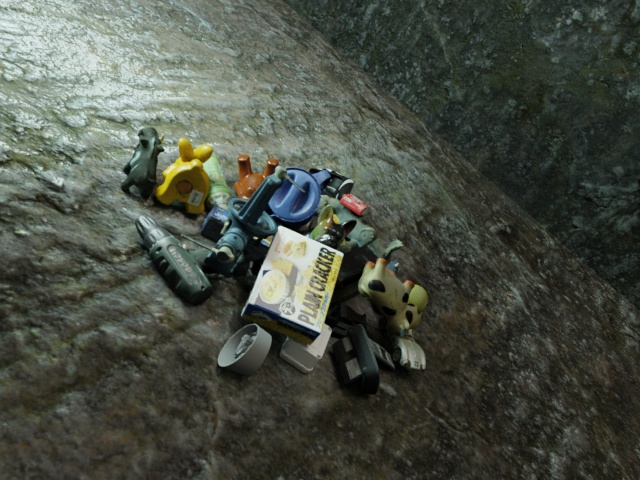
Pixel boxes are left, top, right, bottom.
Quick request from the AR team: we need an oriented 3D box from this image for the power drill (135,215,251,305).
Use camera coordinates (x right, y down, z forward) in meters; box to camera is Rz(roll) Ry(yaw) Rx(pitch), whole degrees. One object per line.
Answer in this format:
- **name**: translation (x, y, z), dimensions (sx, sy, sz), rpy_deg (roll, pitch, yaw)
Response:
- **power drill**: translation (-0.264, 0.025, 1.160), dimensions (0.207, 0.086, 0.232), rpy_deg (-2, 49, -53)

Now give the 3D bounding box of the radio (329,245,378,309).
- **radio**: translation (0.057, 0.096, 1.342), dimensions (0.073, 0.131, 0.229), rpy_deg (45, 31, 17)

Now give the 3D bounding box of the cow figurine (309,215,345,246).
- **cow figurine**: translation (0.016, 0.013, 1.472), dimensions (0.068, 0.098, 0.167), rpy_deg (11, 58, -45)

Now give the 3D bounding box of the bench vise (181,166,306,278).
- **bench vise**: translation (-0.145, -0.046, 1.099), dimensions (0.129, 0.240, 0.223), rpy_deg (39, 19, 6)

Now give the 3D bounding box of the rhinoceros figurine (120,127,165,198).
- **rhinoceros figurine**: translation (-0.417, -0.190, 1.271), dimensions (0.073, 0.112, 0.190), rpy_deg (17, 43, -26)

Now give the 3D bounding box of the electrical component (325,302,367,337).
- **electrical component**: translation (0.043, 0.189, 1.258), dimensions (0.119, 0.074, 0.048), rpy_deg (24, 33, -16)

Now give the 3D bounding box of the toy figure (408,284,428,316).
- **toy figure**: translation (0.253, 0.159, 1.466), dimensions (0.082, 0.089, 0.180), rpy_deg (18, 5, 14)

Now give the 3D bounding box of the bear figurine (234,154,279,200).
- **bear figurine**: translation (-0.181, -0.133, 1.428), dimensions (0.120, 0.131, 0.196), rpy_deg (8, 28, 1)

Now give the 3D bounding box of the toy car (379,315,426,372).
- **toy car**: translation (0.206, 0.250, 1.340), dimensions (0.073, 0.056, 0.202), rpy_deg (22, 24, -24)

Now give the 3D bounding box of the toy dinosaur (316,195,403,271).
- **toy dinosaur**: translation (0.092, -0.034, 1.588), dimensions (0.405, 0.131, 0.192), rpy_deg (47, 18, 26)

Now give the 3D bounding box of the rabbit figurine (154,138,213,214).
- **rabbit figurine**: translation (-0.330, -0.165, 1.314), dimensions (0.122, 0.162, 0.173), rpy_deg (12, 19, -17)

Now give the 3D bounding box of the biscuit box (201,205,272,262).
- **biscuit box**: translation (-0.185, -0.006, 1.302), dimensions (0.202, 0.062, 0.059), rpy_deg (29, 29, -14)

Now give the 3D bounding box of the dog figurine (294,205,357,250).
- **dog figurine**: translation (-0.003, -0.004, 1.335), dimensions (0.108, 0.219, 0.192), rpy_deg (33, 31, -14)

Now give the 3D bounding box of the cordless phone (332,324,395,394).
- **cordless phone**: translation (0.123, 0.285, 1.214), dimensions (0.184, 0.089, 0.147), rpy_deg (37, 23, -40)

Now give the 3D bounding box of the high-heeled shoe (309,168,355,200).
- **high-heeled shoe**: translation (0.027, -0.181, 1.704), dimensions (0.145, 0.086, 0.249), rpy_deg (25, 11, -4)

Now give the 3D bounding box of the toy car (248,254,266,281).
- **toy car**: translation (-0.092, 0.082, 1.233), dimensions (0.162, 0.103, 0.109), rpy_deg (-31, 72, -35)

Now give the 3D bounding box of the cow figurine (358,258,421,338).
- **cow figurine**: translation (0.169, 0.148, 1.282), dimensions (0.194, 0.085, 0.127), rpy_deg (41, 65, -21)

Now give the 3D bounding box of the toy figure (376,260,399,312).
- **toy figure**: translation (0.185, 0.122, 1.462), dimensions (0.058, 0.064, 0.154), rpy_deg (25, 58, -21)
